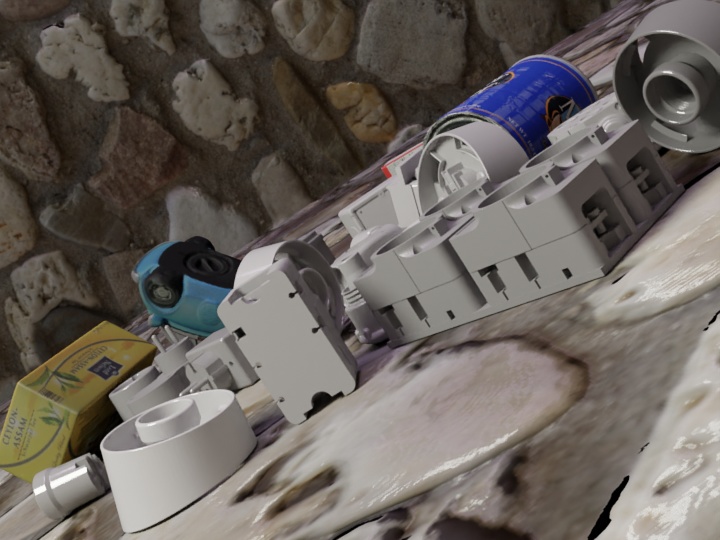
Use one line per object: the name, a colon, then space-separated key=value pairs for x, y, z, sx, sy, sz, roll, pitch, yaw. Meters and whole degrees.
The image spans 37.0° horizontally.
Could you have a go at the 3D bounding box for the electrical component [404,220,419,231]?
electrical component: x=0.065 y=-0.033 z=0.941 sx=0.046 sy=0.040 sz=0.040 roll=-35 pitch=5 yaw=37

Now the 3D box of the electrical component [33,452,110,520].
electrical component: x=-0.225 y=0.168 z=0.840 sx=0.046 sy=0.040 sz=0.040 roll=-26 pitch=8 yaw=7

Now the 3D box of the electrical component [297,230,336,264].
electrical component: x=-0.093 y=0.016 z=1.210 sx=0.109 sy=0.056 sz=0.109 roll=-28 pitch=8 yaw=32

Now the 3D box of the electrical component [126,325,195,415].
electrical component: x=-0.161 y=0.085 z=0.973 sx=0.052 sy=0.073 sz=0.138 roll=-27 pitch=9 yaw=39

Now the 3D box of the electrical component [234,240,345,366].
electrical component: x=-0.059 y=0.027 z=0.851 sx=0.064 sy=0.099 sz=0.099 roll=-21 pitch=13 yaw=32

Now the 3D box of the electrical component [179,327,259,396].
electrical component: x=-0.121 y=0.084 z=0.912 sx=0.077 sy=0.047 sz=0.066 roll=-39 pitch=9 yaw=-40

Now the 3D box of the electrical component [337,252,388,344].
electrical component: x=0.008 y=0.017 z=0.751 sx=0.048 sy=0.062 sz=0.048 roll=-32 pitch=7 yaw=5

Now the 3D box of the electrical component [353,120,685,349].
electrical component: x=0.091 y=-0.023 z=0.672 sx=0.105 sy=0.060 sz=0.186 roll=-39 pitch=9 yaw=-40

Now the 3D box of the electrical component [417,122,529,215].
electrical component: x=0.085 y=-0.060 z=0.815 sx=0.064 sy=0.099 sz=0.099 roll=-30 pitch=5 yaw=-30

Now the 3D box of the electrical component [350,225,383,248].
electrical component: x=0.022 y=-0.024 z=1.050 sx=0.040 sy=0.040 sz=0.078 roll=-37 pitch=8 yaw=-29

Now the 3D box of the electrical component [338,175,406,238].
electrical component: x=0.033 y=-0.063 z=1.171 sx=0.096 sy=0.061 sz=0.061 roll=-35 pitch=7 yaw=-14

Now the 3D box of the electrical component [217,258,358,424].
electrical component: x=-0.044 y=0.043 z=0.690 sx=0.050 sy=0.089 sz=0.055 roll=-32 pitch=7 yaw=7

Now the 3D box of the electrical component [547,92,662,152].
electrical component: x=0.184 y=-0.097 z=0.801 sx=0.080 sy=0.051 sz=0.080 roll=-32 pitch=7 yaw=5

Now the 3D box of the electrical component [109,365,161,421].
electrical component: x=-0.199 y=0.121 z=0.998 sx=0.055 sy=0.047 sz=0.055 roll=-32 pitch=7 yaw=5

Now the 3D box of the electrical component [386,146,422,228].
electrical component: x=0.084 y=-0.089 z=1.093 sx=0.063 sy=0.078 sz=0.121 roll=-7 pitch=20 yaw=29

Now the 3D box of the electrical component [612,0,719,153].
electrical component: x=0.216 y=-0.126 z=0.694 sx=0.064 sy=0.099 sz=0.099 roll=-44 pitch=12 yaw=-30

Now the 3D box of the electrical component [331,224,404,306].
electrical component: x=0.000 y=0.000 z=0.971 sx=0.077 sy=0.043 sz=0.079 roll=-38 pitch=9 yaw=-35

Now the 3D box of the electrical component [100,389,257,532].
electrical component: x=-0.115 y=0.119 z=0.687 sx=0.099 sy=0.064 sz=0.099 roll=-18 pitch=11 yaw=4
